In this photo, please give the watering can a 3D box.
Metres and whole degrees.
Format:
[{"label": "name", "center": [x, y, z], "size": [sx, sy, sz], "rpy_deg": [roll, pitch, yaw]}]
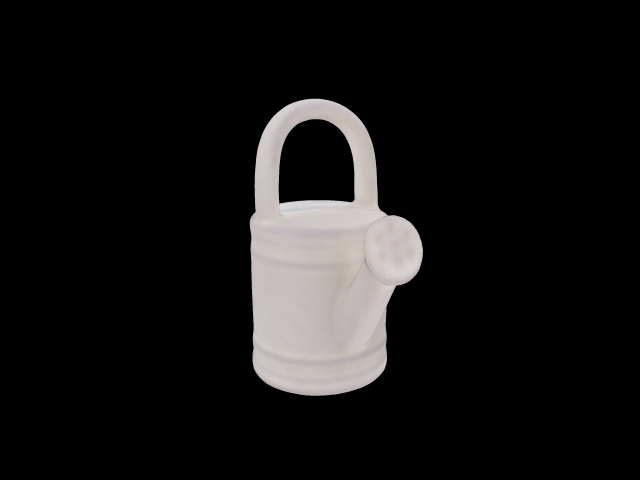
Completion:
[{"label": "watering can", "center": [0.006, 0.001, 0.401], "size": [0.172, 0.194, 0.101], "rpy_deg": [12, 19, 37]}]
